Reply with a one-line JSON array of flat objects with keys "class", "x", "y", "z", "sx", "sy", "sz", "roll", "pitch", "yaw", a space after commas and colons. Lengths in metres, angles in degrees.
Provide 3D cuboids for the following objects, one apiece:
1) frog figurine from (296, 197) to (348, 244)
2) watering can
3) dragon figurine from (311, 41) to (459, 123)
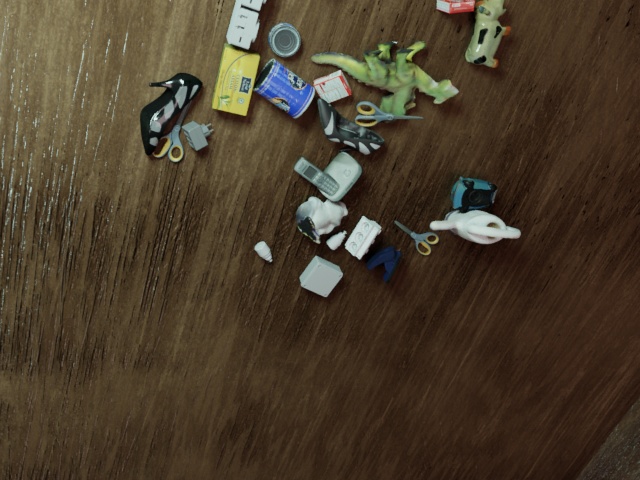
[{"class": "frog figurine", "x": 0.005, "y": -0.083, "z": 1.650, "sx": 0.162, "sy": 0.122, "sz": 0.135, "roll": -45, "pitch": 116, "yaw": -29}, {"class": "watering can", "x": 0.485, "y": -0.050, "z": 1.703, "sx": 0.347, "sy": 0.226, "sz": 0.103, "roll": 6, "pitch": 99, "yaw": -15}, {"class": "dragon figurine", "x": 0.190, "y": -0.443, "z": 1.488, "sx": 0.410, "sy": 0.125, "sz": 0.237, "roll": -2, "pitch": 127, "yaw": 7}]
